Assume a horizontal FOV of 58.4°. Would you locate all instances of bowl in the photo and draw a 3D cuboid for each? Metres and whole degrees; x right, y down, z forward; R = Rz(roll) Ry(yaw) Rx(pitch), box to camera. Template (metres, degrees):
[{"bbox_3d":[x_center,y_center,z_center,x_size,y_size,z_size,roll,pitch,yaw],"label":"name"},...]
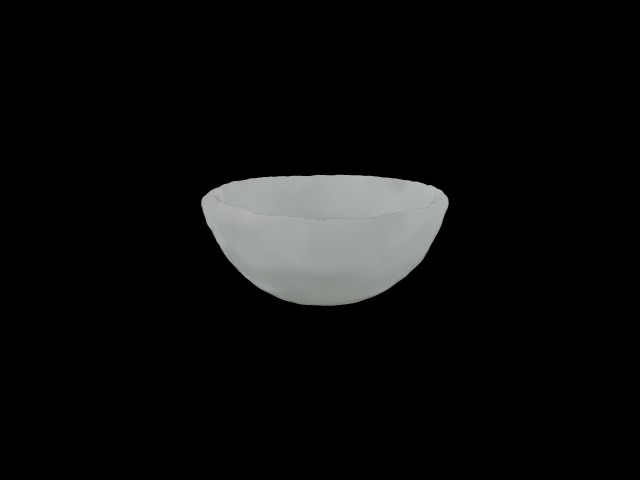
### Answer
[{"bbox_3d":[0.004,0.001,0.400,0.167,0.075,0.167,0,15,0],"label":"bowl"}]
